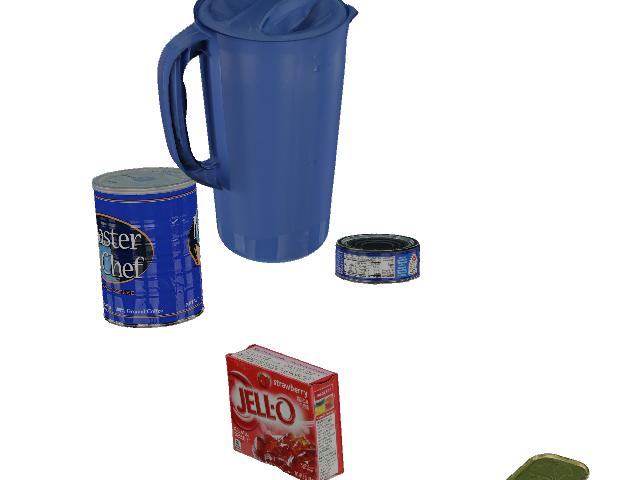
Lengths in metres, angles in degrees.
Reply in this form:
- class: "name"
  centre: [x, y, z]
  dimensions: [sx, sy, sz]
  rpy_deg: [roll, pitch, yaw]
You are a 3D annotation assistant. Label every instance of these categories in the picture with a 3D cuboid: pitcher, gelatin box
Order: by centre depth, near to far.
- class: "gelatin box"
  centre: [-0.026, 0.117, 0.726]
  dimensions: [0.030, 0.073, 0.089]
  rpy_deg: [-17, 21, -41]
- class: "pitcher"
  centre: [-0.052, -0.100, 0.959]
  dimensions: [0.149, 0.243, 0.145]
  rpy_deg: [8, 36, 9]

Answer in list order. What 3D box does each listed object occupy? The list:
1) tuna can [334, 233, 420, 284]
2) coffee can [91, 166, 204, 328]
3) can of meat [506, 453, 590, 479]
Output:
- class: "tuna can"
  centre: [0.057, 0.017, 1.067]
  dimensions: [0.086, 0.034, 0.086]
  rpy_deg: [0, 12, 0]
- class: "coffee can"
  centre: [-0.171, 0.005, 1.067]
  dimensions: [0.103, 0.140, 0.103]
  rpy_deg: [-2, 15, 0]
- class: "can of meat"
  centre: [0.189, 0.246, 0.915]
  dimensions: [0.058, 0.084, 0.101]
  rpy_deg: [10, 26, 41]
